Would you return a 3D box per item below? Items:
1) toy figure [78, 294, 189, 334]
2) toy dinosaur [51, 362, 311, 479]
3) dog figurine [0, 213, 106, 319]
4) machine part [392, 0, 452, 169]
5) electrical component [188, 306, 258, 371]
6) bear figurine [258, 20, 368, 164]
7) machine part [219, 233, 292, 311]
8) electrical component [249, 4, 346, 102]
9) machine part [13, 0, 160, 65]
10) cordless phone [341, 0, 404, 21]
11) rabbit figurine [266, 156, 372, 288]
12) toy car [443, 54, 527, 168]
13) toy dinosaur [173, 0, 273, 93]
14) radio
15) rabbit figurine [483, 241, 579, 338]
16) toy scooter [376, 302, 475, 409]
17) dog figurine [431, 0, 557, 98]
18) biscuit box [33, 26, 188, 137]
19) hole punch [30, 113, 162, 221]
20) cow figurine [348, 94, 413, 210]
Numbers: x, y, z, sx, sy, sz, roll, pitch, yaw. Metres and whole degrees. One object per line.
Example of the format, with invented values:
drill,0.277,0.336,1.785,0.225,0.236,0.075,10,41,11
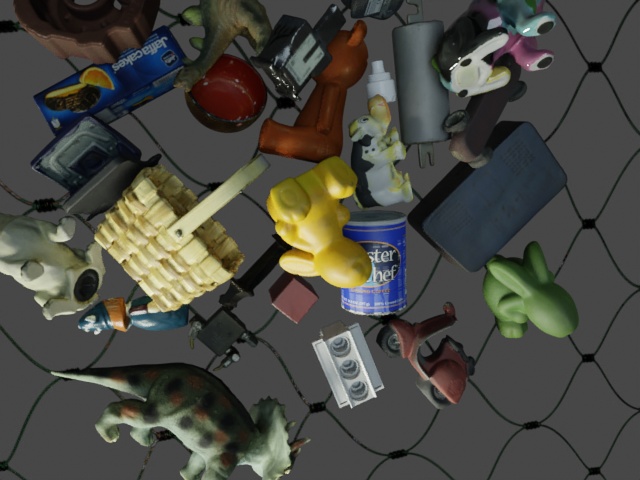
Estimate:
toy figure,-0.274,0.110,0.796,0.154,0.058,0.064,-1,124,-13
toy dinosaur,-0.189,0.264,0.817,0.404,0.131,0.192,42,79,-10
dog figurine,-0.418,0.025,0.752,0.191,0.121,0.172,12,135,19
machine part,0.151,-0.229,0.795,0.079,0.079,0.243,-9,101,-8
electrical component,-0.155,0.150,0.832,0.078,0.045,0.102,-38,104,1
bear figurine,-0.007,-0.208,0.751,0.132,0.120,0.195,10,97,-8
machine part,-0.097,0.050,0.814,0.039,0.084,0.139,40,79,16
electrical component,-0.023,-0.243,0.672,0.119,0.048,0.074,-57,141,-3
machine part,-0.292,-0.311,0.685,0.179,0.056,0.179,0,80,2
cordless phone,0.054,-0.411,0.741,0.089,0.146,0.184,-18,67,-22
rabbit figurine,-0.002,-0.002,0.743,0.122,0.162,0.173,-35,86,-36
toy car,0.247,-0.201,0.804,0.089,0.053,0.202,41,68,-29
toy dinosaur,-0.076,-0.399,0.708,0.198,0.105,0.471,32,82,-11
radio,0.265,-0.066,0.850,0.229,0.073,0.131,-45,105,2
rabbit figurine,0.338,0.081,0.838,0.121,0.170,0.159,-28,105,-4
toy scooter,0.194,0.180,0.885,0.135,0.075,0.183,-42,100,-1
dog figurine,0.236,-0.326,0.744,0.192,0.108,0.219,-18,61,20
biscuit box,-0.275,-0.209,0.728,0.203,0.059,0.063,-30,90,-4
hole punch,-0.304,-0.098,0.726,0.142,0.116,0.092,-43,85,3
cow figurine,0.077,-0.126,0.795,0.098,0.068,0.167,-14,118,11
